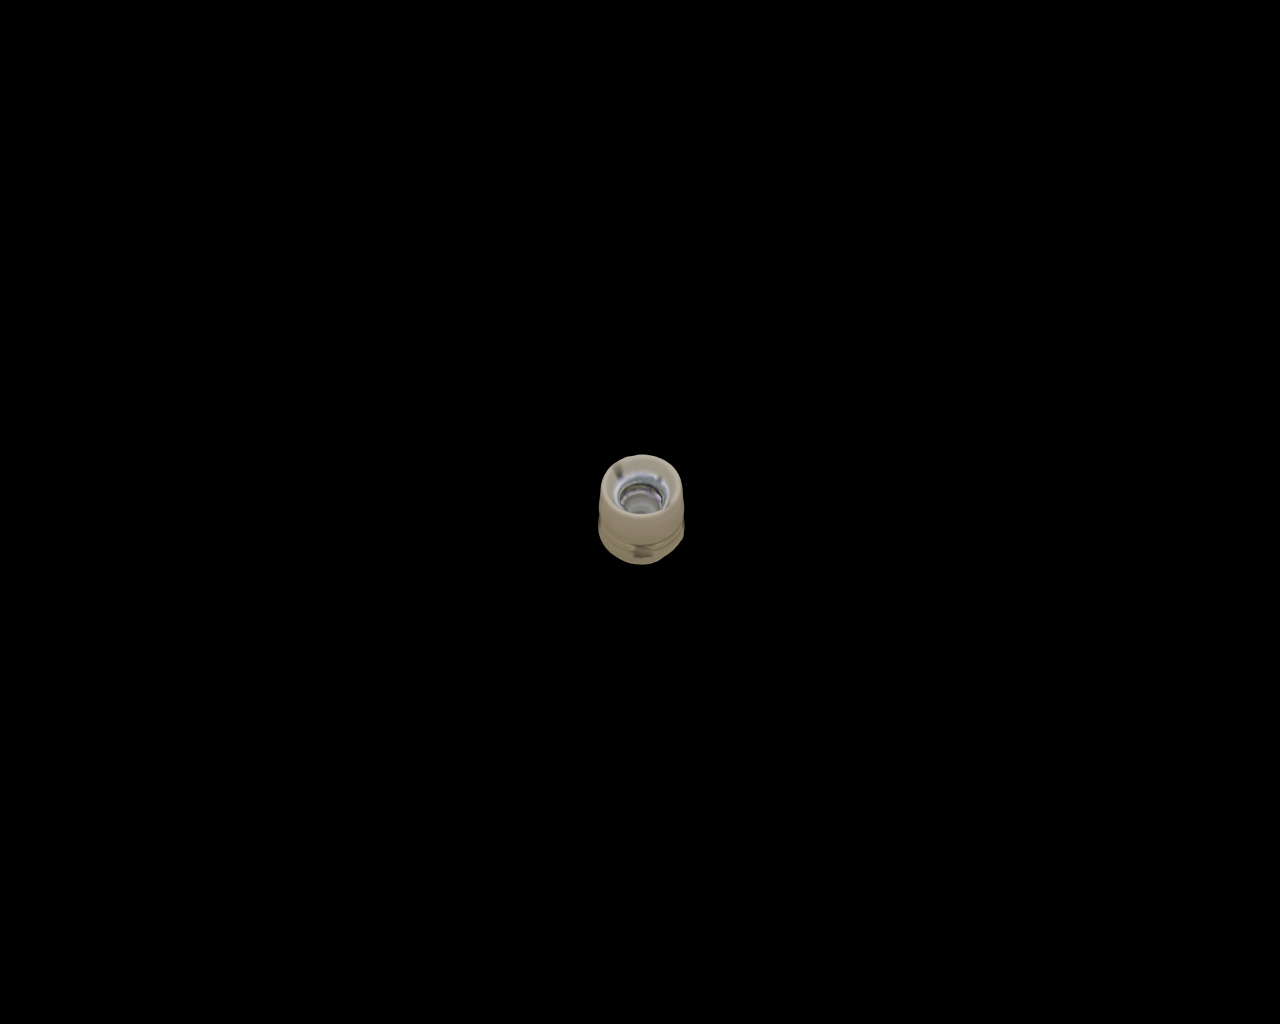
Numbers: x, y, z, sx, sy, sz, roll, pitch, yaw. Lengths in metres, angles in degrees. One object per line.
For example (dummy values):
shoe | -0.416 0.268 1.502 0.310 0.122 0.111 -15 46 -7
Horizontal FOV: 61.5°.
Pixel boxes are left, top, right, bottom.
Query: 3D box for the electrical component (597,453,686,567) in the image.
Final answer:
electrical component | 0.001 -0.003 0.650 0.055 0.055 0.047 0 -36 0
